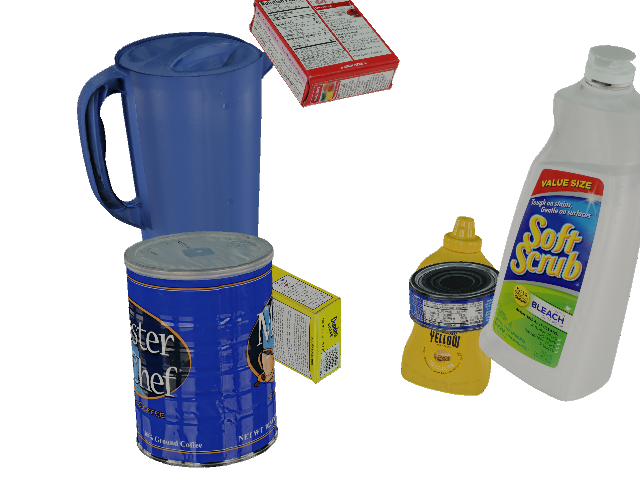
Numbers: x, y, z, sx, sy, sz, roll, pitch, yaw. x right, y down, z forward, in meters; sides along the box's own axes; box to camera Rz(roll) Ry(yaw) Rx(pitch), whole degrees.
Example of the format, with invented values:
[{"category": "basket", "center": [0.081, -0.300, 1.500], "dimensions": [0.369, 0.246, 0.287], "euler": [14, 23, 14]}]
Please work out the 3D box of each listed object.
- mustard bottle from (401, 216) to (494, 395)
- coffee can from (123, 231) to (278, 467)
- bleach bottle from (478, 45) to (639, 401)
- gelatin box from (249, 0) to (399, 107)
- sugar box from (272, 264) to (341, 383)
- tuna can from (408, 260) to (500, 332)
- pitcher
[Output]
[{"category": "mustard bottle", "center": [0.146, 0.068, 1.161], "dimensions": [0.096, 0.192, 0.058], "euler": [11, 16, 20]}, {"category": "coffee can", "center": [-0.083, 0.073, 0.752], "dimensions": [0.103, 0.140, 0.103], "euler": [-1, 15, 0]}, {"category": "bleach bottle", "center": [0.175, -0.015, 0.745], "dimensions": [0.067, 0.251, 0.103], "euler": [-19, 37, -33]}, {"category": "gelatin box", "center": [0.001, -0.137, 0.752], "dimensions": [0.073, 0.089, 0.030], "euler": [-15, -37, -27]}, {"category": "sugar box", "center": [-0.056, 0.073, 1.134], "dimensions": [0.176, 0.093, 0.048], "euler": [27, 40, 36]}, {"category": "tuna can", "center": [0.121, 0.049, 0.950], "dimensions": [0.086, 0.034, 0.086], "euler": [-4, 21, 1]}, {"category": "pitcher", "center": [-0.126, -0.064, 1.000], "dimensions": [0.149, 0.243, 0.144], "euler": [7, 28, 14]}]
